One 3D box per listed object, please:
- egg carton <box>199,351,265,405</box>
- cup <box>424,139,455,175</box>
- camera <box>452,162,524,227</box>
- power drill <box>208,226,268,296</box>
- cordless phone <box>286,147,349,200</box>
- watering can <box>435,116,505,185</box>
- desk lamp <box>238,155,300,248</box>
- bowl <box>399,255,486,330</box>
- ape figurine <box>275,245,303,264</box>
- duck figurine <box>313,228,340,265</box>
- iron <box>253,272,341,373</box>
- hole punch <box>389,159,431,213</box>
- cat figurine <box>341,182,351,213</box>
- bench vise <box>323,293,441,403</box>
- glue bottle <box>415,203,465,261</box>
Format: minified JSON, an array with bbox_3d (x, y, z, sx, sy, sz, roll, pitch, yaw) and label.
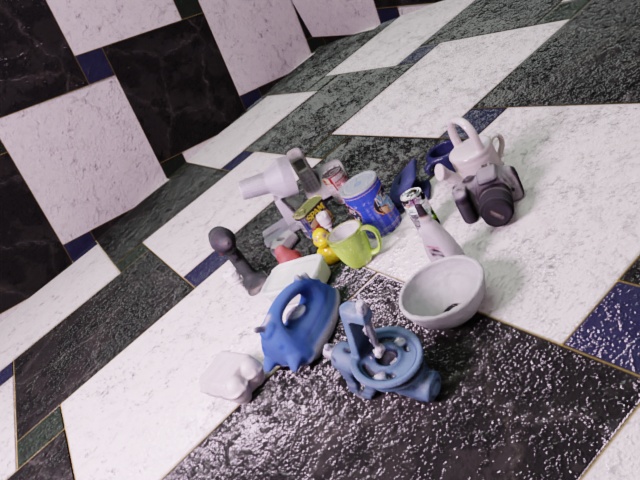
[{"bbox_3d":[-0.188,0.294,1.224,0.149,0.069,0.107,-5,38,45],"label":"egg carton"},{"bbox_3d":[0.314,-0.180,1.418,0.118,0.095,0.091,-44,27,-18],"label":"cup"},{"bbox_3d":[0.352,-0.091,1.212,0.143,0.101,0.137,-21,29,26],"label":"camera"},{"bbox_3d":[-0.223,0.046,1.529,0.076,0.209,0.229,-40,26,-10],"label":"power drill"},{"bbox_3d":[-0.007,-0.217,1.755,0.147,0.185,0.094,-28,26,12],"label":"cordless phone"},{"bbox_3d":[0.338,-0.187,1.287,0.100,0.194,0.173,4,45,52],"label":"watering can"},{"bbox_3d":[-0.132,-0.120,1.703,0.203,0.214,0.117,-33,26,4],"label":"desk lamp"},{"bbox_3d":[0.232,0.108,1.042,0.167,0.075,0.167,-27,27,15],"label":"bowl"},{"bbox_3d":[-0.084,0.049,1.496,0.078,0.092,0.076,-43,27,-16],"label":"ape figurine"},{"bbox_3d":[0.013,0.005,1.463,0.077,0.086,0.104,-29,26,11],"label":"duck figurine"},{"bbox_3d":[-0.047,0.153,1.216,0.118,0.142,0.259,-12,34,39],"label":"iron"},{"bbox_3d":[0.220,-0.140,1.463,0.101,0.091,0.108,-22,28,24],"label":"hole punch"},{"bbox_3d":[0.093,-0.118,1.544,0.067,0.118,0.127,-34,26,1],"label":"cat figurine"},{"bbox_3d":[0.068,0.184,0.935,0.206,0.220,0.121,-17,31,32],"label":"bench vise"},{"bbox_3d":[0.227,-0.004,1.126,0.077,0.173,0.037,4,45,52],"label":"glue bottle"}]
